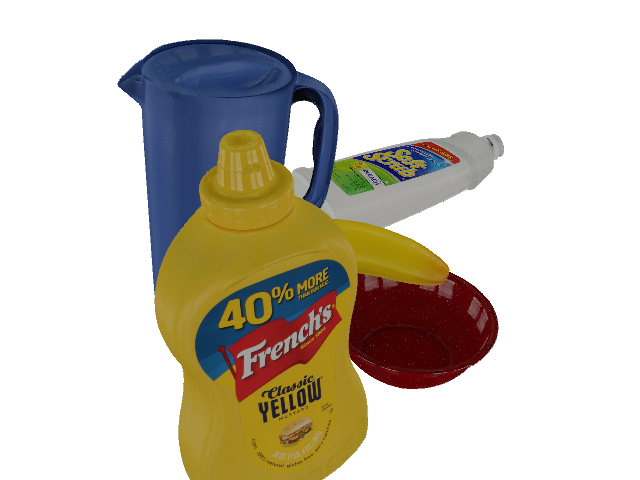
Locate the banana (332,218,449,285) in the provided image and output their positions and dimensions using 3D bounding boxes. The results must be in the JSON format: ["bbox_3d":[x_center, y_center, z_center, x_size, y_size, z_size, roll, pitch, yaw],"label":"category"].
[{"bbox_3d":[-0.007,0.015,0.752,0.197,0.069,0.037,-10,-19,-19],"label":"banana"}]

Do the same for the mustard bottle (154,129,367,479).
[{"bbox_3d":[-0.027,0.036,0.500,0.096,0.192,0.058,-19,37,-21],"label":"mustard bottle"}]

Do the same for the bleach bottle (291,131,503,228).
[{"bbox_3d":[0.097,-0.074,1.215,0.250,0.068,0.103,-22,44,-23],"label":"bleach bottle"}]

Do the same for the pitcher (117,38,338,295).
[{"bbox_3d":[-0.084,-0.047,0.952,0.149,0.243,0.144,27,37,33],"label":"pitcher"}]

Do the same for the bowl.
[{"bbox_3d":[0.083,0.089,1.008,0.162,0.055,0.162,3,37,-3],"label":"bowl"}]
